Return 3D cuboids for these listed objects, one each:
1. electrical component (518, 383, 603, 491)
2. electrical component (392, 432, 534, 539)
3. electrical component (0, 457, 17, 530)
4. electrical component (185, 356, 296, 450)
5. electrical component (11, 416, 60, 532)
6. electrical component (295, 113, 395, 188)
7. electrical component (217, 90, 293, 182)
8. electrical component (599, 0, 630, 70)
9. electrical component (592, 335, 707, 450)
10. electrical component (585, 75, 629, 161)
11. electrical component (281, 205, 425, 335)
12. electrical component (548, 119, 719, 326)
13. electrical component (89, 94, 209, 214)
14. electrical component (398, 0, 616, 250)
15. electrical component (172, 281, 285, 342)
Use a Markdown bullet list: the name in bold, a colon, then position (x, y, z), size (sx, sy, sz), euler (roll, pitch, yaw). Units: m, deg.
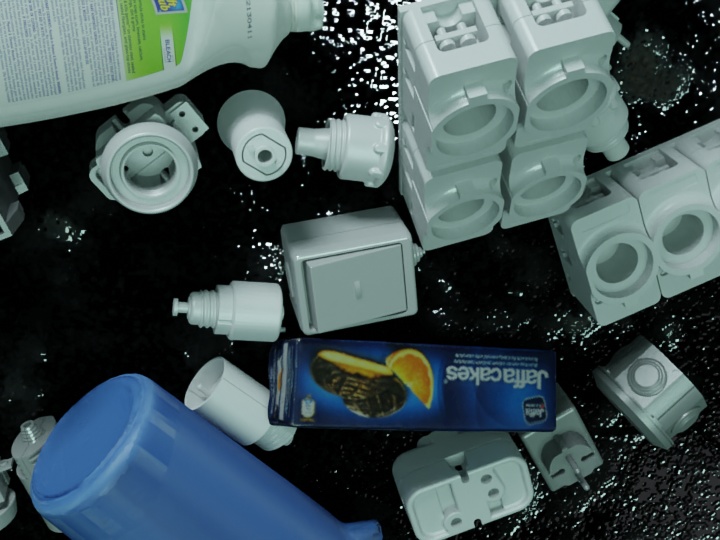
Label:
- **electrical component**: position (0.156, 0.138, 0.824), size (0.047, 0.076, 0.065), euler (-30, 119, 2)
- **electrical component**: position (0.077, 0.159, 0.824), size (0.095, 0.059, 0.053), euler (-19, 119, -4)
- **electrical component**: position (-0.269, 0.153, 0.745), size (0.066, 0.048, 0.055), euler (-20, 111, -3)
- **electrical component**: position (-0.080, 0.101, 0.766), size (0.081, 0.043, 0.043), euler (39, 102, -27)
- **electrical component**: position (-0.215, 0.139, 0.751), size (0.043, 0.043, 0.081), euler (-20, 119, -3)
- **electrical component**: position (-0.010, -0.080, 0.693), size (0.062, 0.048, 0.048), euler (6, 114, -10)
- **electrical component**: position (-0.063, -0.081, 0.667), size (0.044, 0.065, 0.044), euler (-6, 117, -11)
- **electrical component**: position (0.141, -0.157, 0.689), size (0.077, 0.047, 0.065), euler (32, 105, -25)
- **electrical component**: position (0.219, 0.093, 0.816), size (0.051, 0.080, 0.080), euler (-43, 118, 3)
- **electrical component**: position (0.161, -0.099, 0.726), size (0.048, 0.048, 0.062), euler (-39, 126, 7)
- **electrical component**: position (0.000, 0.000, 0.725), size (0.096, 0.061, 0.061), euler (-11, 118, -9)
- **electrical component**: position (0.219, -0.034, 0.762), size (0.150, 0.061, 0.089), euler (-23, 119, -2)
- **electrical component**: position (-0.130, -0.069, 0.661), size (0.078, 0.057, 0.058), euler (-36, 119, 6)
- **electrical component**: position (0.082, -0.086, 0.649), size (0.105, 0.060, 0.186), euler (-16, 153, -6)
- **electrical component**: position (-0.087, 0.027, 0.729), size (0.078, 0.040, 0.040), euler (4, 115, -15)
